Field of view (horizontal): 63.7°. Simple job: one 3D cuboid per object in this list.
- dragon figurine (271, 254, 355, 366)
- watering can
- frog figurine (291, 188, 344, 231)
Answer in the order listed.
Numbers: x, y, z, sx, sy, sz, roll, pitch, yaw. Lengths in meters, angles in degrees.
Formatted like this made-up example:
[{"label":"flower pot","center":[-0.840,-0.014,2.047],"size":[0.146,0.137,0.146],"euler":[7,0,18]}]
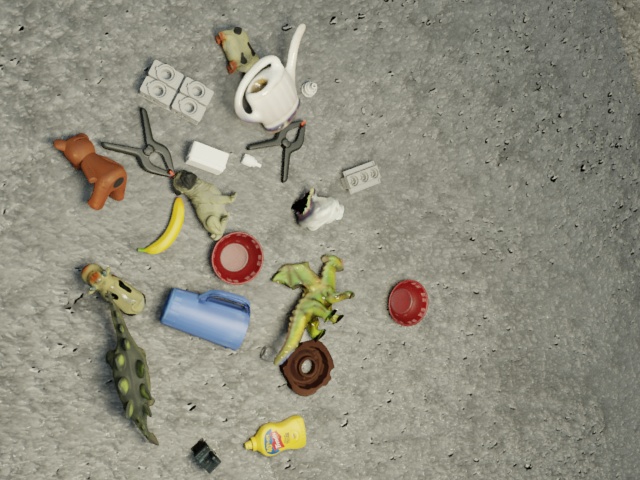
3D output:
[{"label":"dragon figurine","center":[-0.052,0.182,1.619],"size":[0.416,0.119,0.245],"euler":[-34,66,-30]},{"label":"watering can","center":[-0.121,-0.477,1.575],"size":[0.351,0.105,0.220],"euler":[-51,144,-15]},{"label":"frog figurine","center":[0.005,-0.084,1.665],"size":[0.158,0.125,0.135],"euler":[26,113,-30]}]
